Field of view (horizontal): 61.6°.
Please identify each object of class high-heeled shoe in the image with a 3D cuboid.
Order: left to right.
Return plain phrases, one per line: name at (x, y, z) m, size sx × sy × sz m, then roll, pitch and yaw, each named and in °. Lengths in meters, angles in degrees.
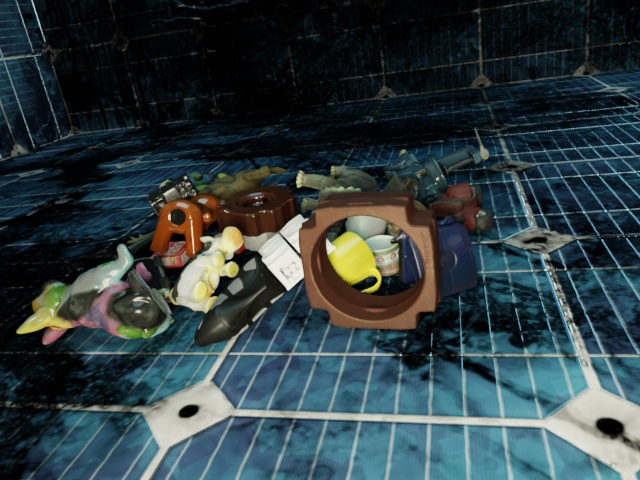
high-heeled shoe at (-0.140, 0.106, 0.928) m, size 0.145 × 0.086 × 0.249 m, roll -40°, pitch 5°, yaw 2°

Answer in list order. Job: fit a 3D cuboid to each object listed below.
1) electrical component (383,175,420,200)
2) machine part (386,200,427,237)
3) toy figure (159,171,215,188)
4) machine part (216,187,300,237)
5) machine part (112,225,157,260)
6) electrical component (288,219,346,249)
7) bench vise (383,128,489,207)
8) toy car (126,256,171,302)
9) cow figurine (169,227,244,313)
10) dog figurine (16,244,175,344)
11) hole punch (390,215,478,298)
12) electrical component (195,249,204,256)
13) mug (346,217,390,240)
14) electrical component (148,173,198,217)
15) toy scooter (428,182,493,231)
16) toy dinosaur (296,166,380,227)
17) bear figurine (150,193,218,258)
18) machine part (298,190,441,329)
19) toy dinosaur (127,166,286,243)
electrical component at (0.184, -0.103, 1.242) m, size 0.045 × 0.102 × 0.078 m, roll 23°, pitch 22°, yaw -27°
machine part at (0.174, -0.030, 1.005) m, size 0.079 × 0.079 × 0.243 m, roll -3°, pitch -2°, yaw 16°
toy figure at (-0.397, -0.156, 1.612) m, size 0.180 × 0.082 × 0.089 m, roll -22°, pitch 23°, yaw -34°
machine part at (-0.133, -0.065, 1.155) m, size 0.179 × 0.056 × 0.179 m, roll -6°, pitch 24°, yaw 2°
machine part at (-0.411, 0.016, 1.223) m, size 0.139 × 0.039 × 0.084 m, roll -35°, pitch 24°, yaw -11°
electrical component at (-0.002, -0.003, 1.098) m, size 0.119 × 0.074 × 0.048 m, roll -7°, pitch 22°, yaw 15°
bench vise at (0.286, -0.172, 1.308) m, size 0.241 × 0.128 × 0.224 m, roll -25°, pitch 29°, yaw 7°
toy car at (-0.334, 0.082, 1.043) m, size 0.073 × 0.056 × 0.202 m, roll -11°, pitch 23°, yaw -20°
cow figurine at (-0.206, 0.049, 0.984) m, size 0.098 × 0.068 × 0.167 m, roll -1°, pitch 51°, yaw 36°
dog figurine at (-0.377, 0.121, 0.893) m, size 0.219 × 0.108 × 0.192 m, roll -33°, pitch 66°, yaw -5°
hole punch at (0.195, 0.032, 0.889) m, size 0.142 × 0.115 × 0.092 m, roll -14°, pitch 31°, yaw -12°
electrical component at (-0.223, 0.047, 1.068) m, size 0.094 × 0.063 × 0.021 m, roll 2°, pitch 25°, yaw 28°
mug at (0.099, -0.021, 1.081) m, size 0.081 × 0.109 × 0.107 m, roll -10°, pitch 54°, yaw 44°
electrical component at (-0.368, -0.113, 1.346) m, size 0.115 × 0.058 × 0.134 m, roll -31°, pitch 22°, yaw -8°
toy scooter at (0.283, -0.068, 1.142) m, size 0.135 × 0.075 × 0.184 m, roll -4°, pitch 27°, yaw 7°
toy dinosaur at (0.073, -0.109, 1.283) m, size 0.192 × 0.131 × 0.405 m, roll 17°, pitch 27°, yaw 24°
bear figurine at (-0.283, -0.039, 1.200) m, size 0.120 × 0.131 × 0.196 m, roll 8°, pitch 6°, yaw 7°
machine part at (0.078, 0.029, 0.814) m, size 0.201 × 0.201 × 0.087 m, roll -2°, pitch 20°, yaw 19°
toy dinosaur at (-0.274, -0.100, 1.410) m, size 0.199 × 0.105 × 0.471 m, roll 4°, pitch 29°, yaw 47°
